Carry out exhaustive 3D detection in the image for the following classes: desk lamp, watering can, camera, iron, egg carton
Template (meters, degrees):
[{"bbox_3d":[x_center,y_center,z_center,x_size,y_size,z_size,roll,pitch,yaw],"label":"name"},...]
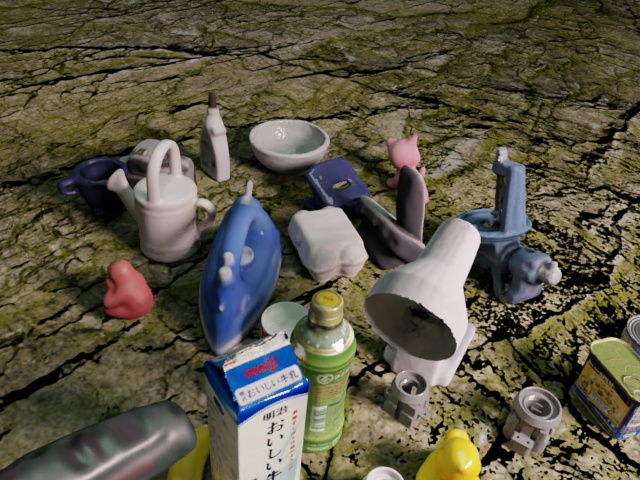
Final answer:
[{"bbox_3d":[0.141,0.089,0.739,0.117,0.214,0.204,22,40,21],"label":"desk lamp"},{"bbox_3d":[-0.254,-0.068,0.915,0.173,0.194,0.100,-1,37,-8],"label":"watering can"},{"bbox_3d":[-0.296,-0.143,1.087,0.143,0.101,0.137,11,37,8],"label":"camera"},{"bbox_3d":[-0.123,0.030,0.845,0.118,0.141,0.258,6,37,1],"label":"iron"},{"bbox_3d":[0.009,0.003,0.956,0.107,0.069,0.150,-10,39,-19],"label":"egg carton"}]

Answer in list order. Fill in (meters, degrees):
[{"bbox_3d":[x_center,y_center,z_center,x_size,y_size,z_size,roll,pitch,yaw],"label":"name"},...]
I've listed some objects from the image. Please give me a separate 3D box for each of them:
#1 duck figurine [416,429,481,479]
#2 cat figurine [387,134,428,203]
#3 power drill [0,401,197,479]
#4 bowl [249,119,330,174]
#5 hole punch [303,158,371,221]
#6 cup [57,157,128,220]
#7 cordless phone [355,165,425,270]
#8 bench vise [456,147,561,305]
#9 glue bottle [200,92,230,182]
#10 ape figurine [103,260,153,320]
[{"bbox_3d":[0.147,0.257,0.623,0.077,0.086,0.104,9,37,6],"label":"duck figurine"},{"bbox_3d":[0.175,-0.150,1.140,0.067,0.118,0.127,-8,39,-17],"label":"cat figurine"},{"bbox_3d":[-0.208,0.246,0.491,0.075,0.208,0.230,32,44,31],"label":"power drill"},{"bbox_3d":[-0.065,-0.184,1.192,0.167,0.075,0.167,3,37,-2],"label":"bowl"},{"bbox_3d":[0.035,-0.092,1.068,0.109,0.091,0.100,-25,46,-34],"label":"hole punch"},{"bbox_3d":[-0.389,-0.080,0.996,0.118,0.095,0.091,-23,45,-32],"label":"cup"},{"bbox_3d":[0.125,-0.058,0.955,0.094,0.185,0.147,-18,43,-28],"label":"cordless phone"},{"bbox_3d":[0.308,-0.024,0.905,0.206,0.220,0.122,33,45,32],"label":"bench vise"},{"bbox_3d":[-0.207,-0.204,1.119,0.037,0.173,0.078,-23,45,-32],"label":"glue bottle"},{"bbox_3d":[-0.280,0.066,0.819,0.076,0.092,0.078,23,40,22],"label":"ape figurine"}]
